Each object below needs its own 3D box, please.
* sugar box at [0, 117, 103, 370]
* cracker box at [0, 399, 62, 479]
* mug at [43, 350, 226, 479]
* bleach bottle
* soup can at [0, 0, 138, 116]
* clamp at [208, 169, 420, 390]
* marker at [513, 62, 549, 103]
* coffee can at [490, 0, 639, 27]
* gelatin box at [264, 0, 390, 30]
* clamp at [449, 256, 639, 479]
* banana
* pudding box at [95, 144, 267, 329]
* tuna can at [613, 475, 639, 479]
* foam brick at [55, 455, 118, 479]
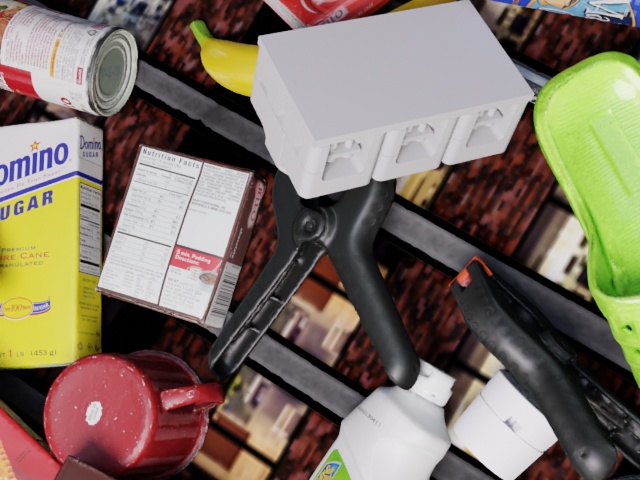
[{"bbox_3d":[-0.206,0.004,0.775,0.093,0.048,0.176,-6,82,18],"label":"sugar box"},{"bbox_3d":[-0.253,0.181,0.700,0.214,0.072,0.164,43,75,2],"label":"cracker box"},{"bbox_3d":[-0.121,0.116,0.716,0.117,0.081,0.093,-13,78,13],"label":"mug"},{"bbox_3d":[0.016,0.192,0.661,0.251,0.068,0.103,-60,30,-1],"label":"bleach bottle"},{"bbox_3d":[-0.193,-0.135,0.783,0.102,0.068,0.068,17,86,16],"label":"soup can"},{"bbox_3d":[-0.005,0.001,0.715,0.165,0.036,0.210,-10,69,34],"label":"clamp"},{"bbox_3d":[0.157,-0.092,0.704,0.121,0.020,0.020,31,90,18],"label":"marker"},{"bbox_3d":[0.166,-0.190,0.663,0.140,0.103,0.103,12,85,8],"label":"coffee can"},{"bbox_3d":[0.001,-0.179,0.734,0.073,0.030,0.089,-36,53,-6],"label":"gelatin box"},{"bbox_3d":[0.134,0.078,0.637,0.171,0.120,0.039,46,103,21],"label":"clamp"},{"bbox_3d":[-0.003,-0.133,0.746,0.198,0.037,0.069,-2,81,15],"label":"banana"},{"bbox_3d":[-0.098,-0.003,0.751,0.090,0.039,0.113,16,84,17],"label":"pudding box"},{"bbox_3d":[0.195,0.186,0.642,0.086,0.033,0.086,-2,81,15],"label":"tuna can"},{"bbox_3d":[-0.136,0.178,0.655,0.078,0.051,0.053,30,58,-8],"label":"foam brick"}]
